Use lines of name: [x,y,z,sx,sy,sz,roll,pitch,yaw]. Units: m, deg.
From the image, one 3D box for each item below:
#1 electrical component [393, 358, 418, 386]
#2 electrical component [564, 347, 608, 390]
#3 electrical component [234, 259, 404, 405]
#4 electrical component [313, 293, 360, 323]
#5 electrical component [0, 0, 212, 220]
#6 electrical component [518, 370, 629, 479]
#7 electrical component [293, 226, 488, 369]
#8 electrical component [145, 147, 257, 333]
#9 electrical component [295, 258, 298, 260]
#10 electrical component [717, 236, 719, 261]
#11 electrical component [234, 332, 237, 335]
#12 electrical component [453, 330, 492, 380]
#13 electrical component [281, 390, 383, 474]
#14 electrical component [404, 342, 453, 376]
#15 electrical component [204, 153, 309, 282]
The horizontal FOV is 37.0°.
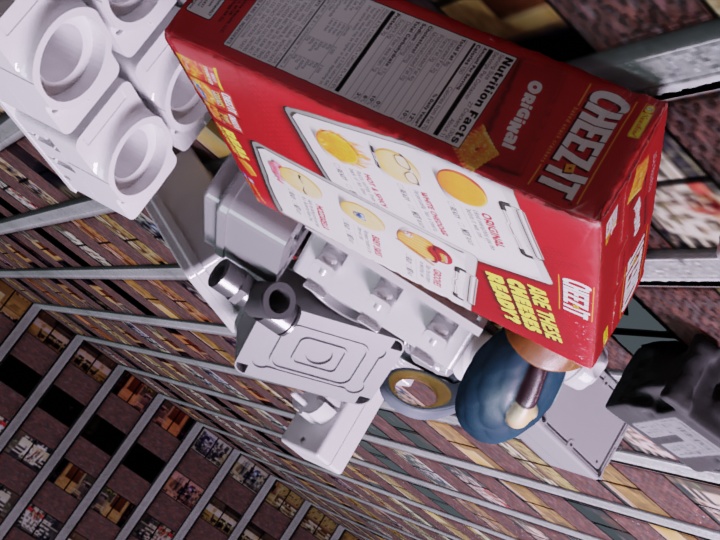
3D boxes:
electrical component: [0.004,0.056,0.907,0.100,0.048,0.100,38,162,-20]
electrical component: [0.125,0.046,0.680,0.061,0.035,0.035,38,163,-5]
electrical component: [-0.031,0.044,0.802,0.113,0.057,0.078,17,127,-17]
electrical component: [0.000,0.000,0.745,0.078,0.057,0.058,37,163,-12]
electrical component: [-0.145,-0.119,0.598,0.060,0.105,0.186,27,162,21]
electrical component: [0.141,0.097,0.743,0.096,0.061,0.061,43,161,-28]
electrical component: [0.025,0.003,0.674,0.121,0.063,0.078,32,-156,6]
electrical component: [-0.114,-0.022,0.839,0.108,0.056,0.108,54,176,31]
electrical component: [-0.034,0.021,0.849,0.048,0.062,0.048,14,-166,-3]
electrical component: [0.179,-0.003,0.438,0.061,0.035,0.035,32,164,-2]
electrical component: [-0.087,0.019,0.908,0.055,0.050,0.089,62,-175,-59]
electrical component: [0.096,0.066,0.782,0.046,0.040,0.040,10,152,40]
electrical component: [-0.030,0.111,0.890,0.047,0.083,0.075,14,156,44]
electrical component: [0.052,0.052,0.818,0.062,0.043,0.043,24,161,35]
electrical component: [-0.058,-0.046,0.689,0.057,0.078,0.113,31,164,1]
